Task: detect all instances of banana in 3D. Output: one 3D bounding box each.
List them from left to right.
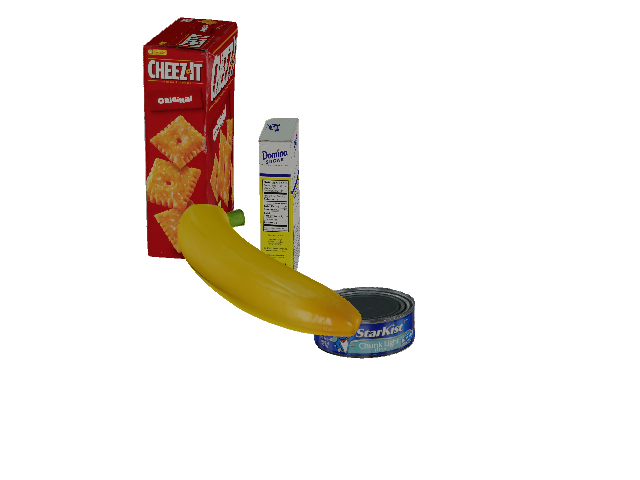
[{"bbox_3d":[-0.046,0.012,0.675,0.069,0.037,0.198,-9,26,-23],"label":"banana"}]

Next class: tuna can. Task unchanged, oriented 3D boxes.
[{"bbox_3d":[0.036,0.067,0.885,0.086,0.034,0.086,-2,15,0],"label":"tuna can"}]

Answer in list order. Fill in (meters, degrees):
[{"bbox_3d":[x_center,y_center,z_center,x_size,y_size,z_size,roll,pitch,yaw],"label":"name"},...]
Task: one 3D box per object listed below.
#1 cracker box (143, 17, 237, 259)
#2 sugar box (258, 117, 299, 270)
[{"bbox_3d":[-0.129,-0.108,1.096,0.072,0.214,0.164,5,21,3],"label":"cracker box"},{"bbox_3d":[-0.049,-0.051,1.278,0.048,0.176,0.093,0,23,4],"label":"sugar box"}]
